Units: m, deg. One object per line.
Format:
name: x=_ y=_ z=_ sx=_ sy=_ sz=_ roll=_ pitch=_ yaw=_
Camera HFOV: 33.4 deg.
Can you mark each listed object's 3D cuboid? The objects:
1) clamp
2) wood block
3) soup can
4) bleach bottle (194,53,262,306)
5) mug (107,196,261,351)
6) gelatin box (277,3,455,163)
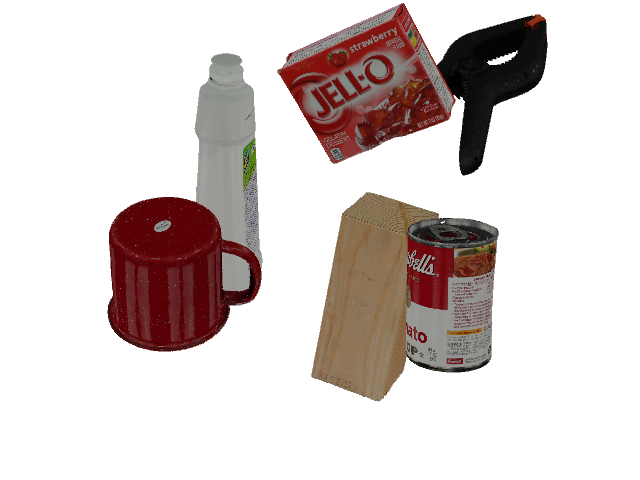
clamp: x=0.138 y=-0.136 z=0.948 sx=0.209 sy=0.036 sz=0.165 roll=-32 pitch=45 yaw=-20
wood block: x=0.061 y=0.063 z=1.212 sx=0.090 sy=0.206 sz=0.090 roll=18 pitch=24 yaw=17
soup can: x=0.099 y=0.040 z=0.810 sx=0.068 sy=0.102 sz=0.068 roll=0 pitch=17 yaw=0
bleach bottle: x=-0.091 y=-0.063 z=1.038 sx=0.068 sy=0.251 sz=0.102 roll=6 pitch=33 yaw=3
mug: x=-0.102 y=0.023 z=0.793 sx=0.117 sy=0.081 sz=0.093 roll=5 pitch=38 yaw=1
gelatin box: x=0.029 y=-0.096 z=0.670 sx=0.089 sy=0.073 sz=0.030 roll=-19 pitch=26 yaw=28
